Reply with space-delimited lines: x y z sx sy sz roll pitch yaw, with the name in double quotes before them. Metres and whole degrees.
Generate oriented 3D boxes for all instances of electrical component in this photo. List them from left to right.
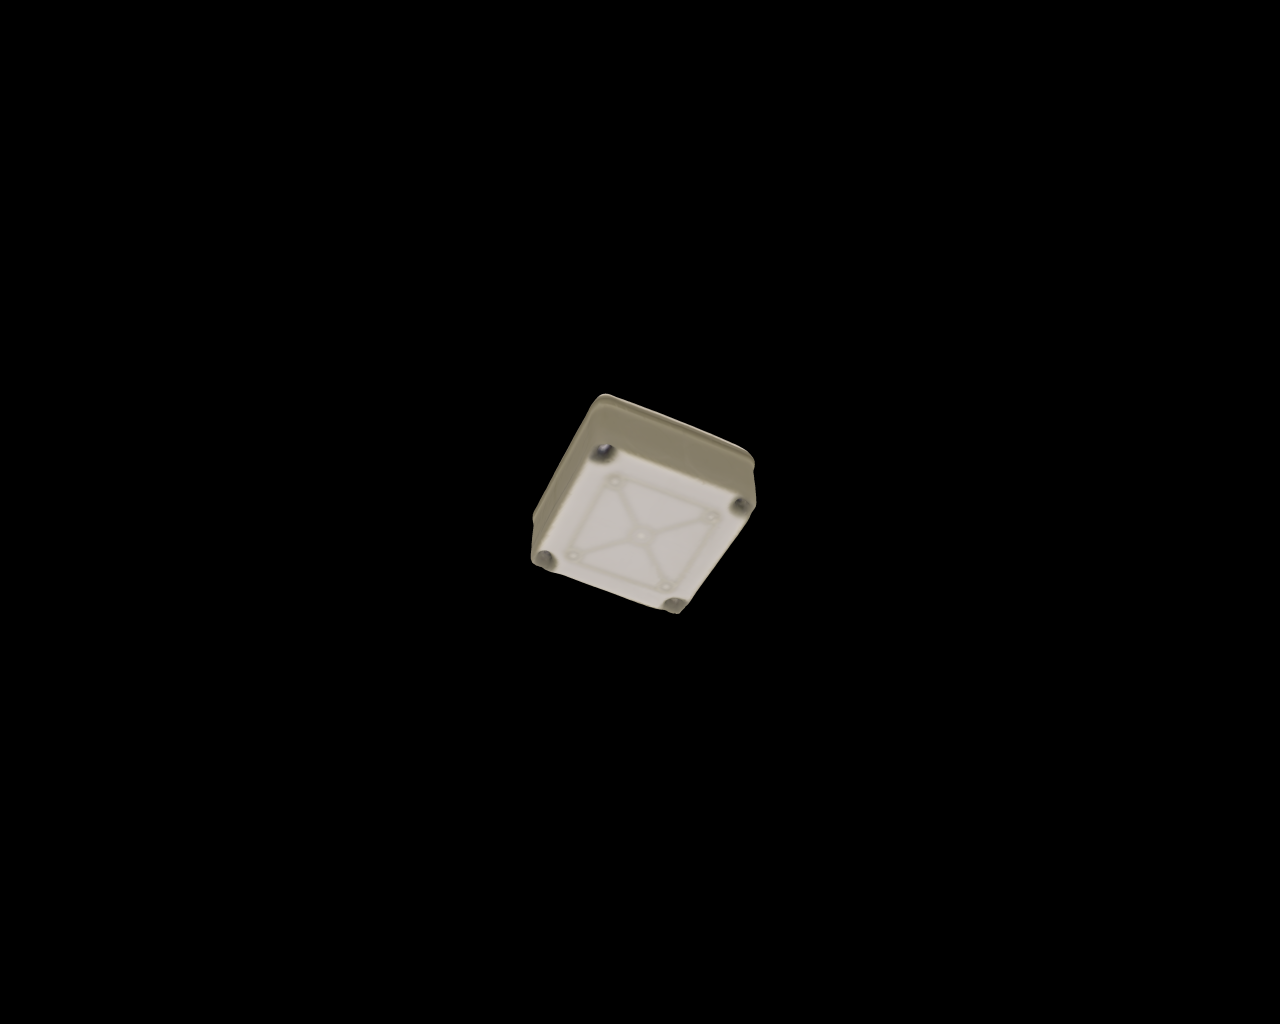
"electrical component" 0.001 -0.003 0.650 0.109 0.108 0.056 21 36 -16
